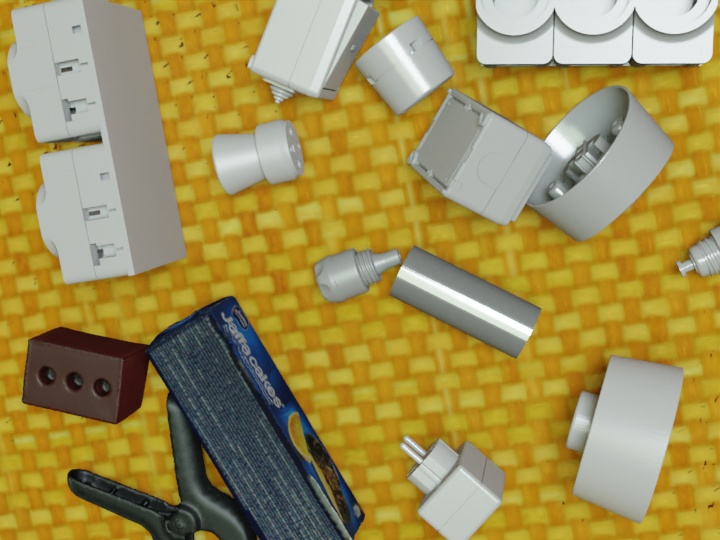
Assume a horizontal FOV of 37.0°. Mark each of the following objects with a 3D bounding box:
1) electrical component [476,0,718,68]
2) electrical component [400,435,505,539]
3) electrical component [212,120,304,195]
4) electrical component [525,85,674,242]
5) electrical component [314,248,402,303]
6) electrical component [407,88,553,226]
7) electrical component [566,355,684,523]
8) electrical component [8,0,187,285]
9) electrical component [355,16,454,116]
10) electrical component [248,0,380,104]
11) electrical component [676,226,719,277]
[{"bbox_3d":[0.154,-0.181,0.712,0.150,0.062,0.089,2,98,10],"label":"electrical component"},{"bbox_3d":[0.059,0.147,0.769,0.077,0.066,0.047,41,102,3],"label":"electrical component"},{"bbox_3d":[-0.073,-0.082,0.774,0.055,0.045,0.045,-12,95,11],"label":"electrical component"},{"bbox_3d":[0.156,-0.069,0.711,0.064,0.099,0.099,42,102,-4],"label":"electrical component"},{"bbox_3d":[0.000,0.000,0.777,0.061,0.035,0.035,-20,93,9],"label":"electrical component"},{"bbox_3d":[0.080,-0.078,0.730,0.061,0.096,0.061,25,102,-23],"label":"electrical component"},{"bbox_3d":[0.174,0.109,0.726,0.060,0.108,0.108,16,100,14],"label":"electrical component"},{"bbox_3d":[-0.185,-0.090,0.762,0.060,0.105,0.186,-9,96,11],"label":"electrical component"},{"bbox_3d":[0.032,-0.140,0.744,0.055,0.055,0.047,-36,94,12],"label":"electrical component"},{"bbox_3d":[-0.032,-0.157,0.748,0.061,0.062,0.096,24,101,6],"label":"electrical component"},{"bbox_3d":[0.253,-0.016,0.727,0.078,0.040,0.040,-25,92,12],"label":"electrical component"}]
